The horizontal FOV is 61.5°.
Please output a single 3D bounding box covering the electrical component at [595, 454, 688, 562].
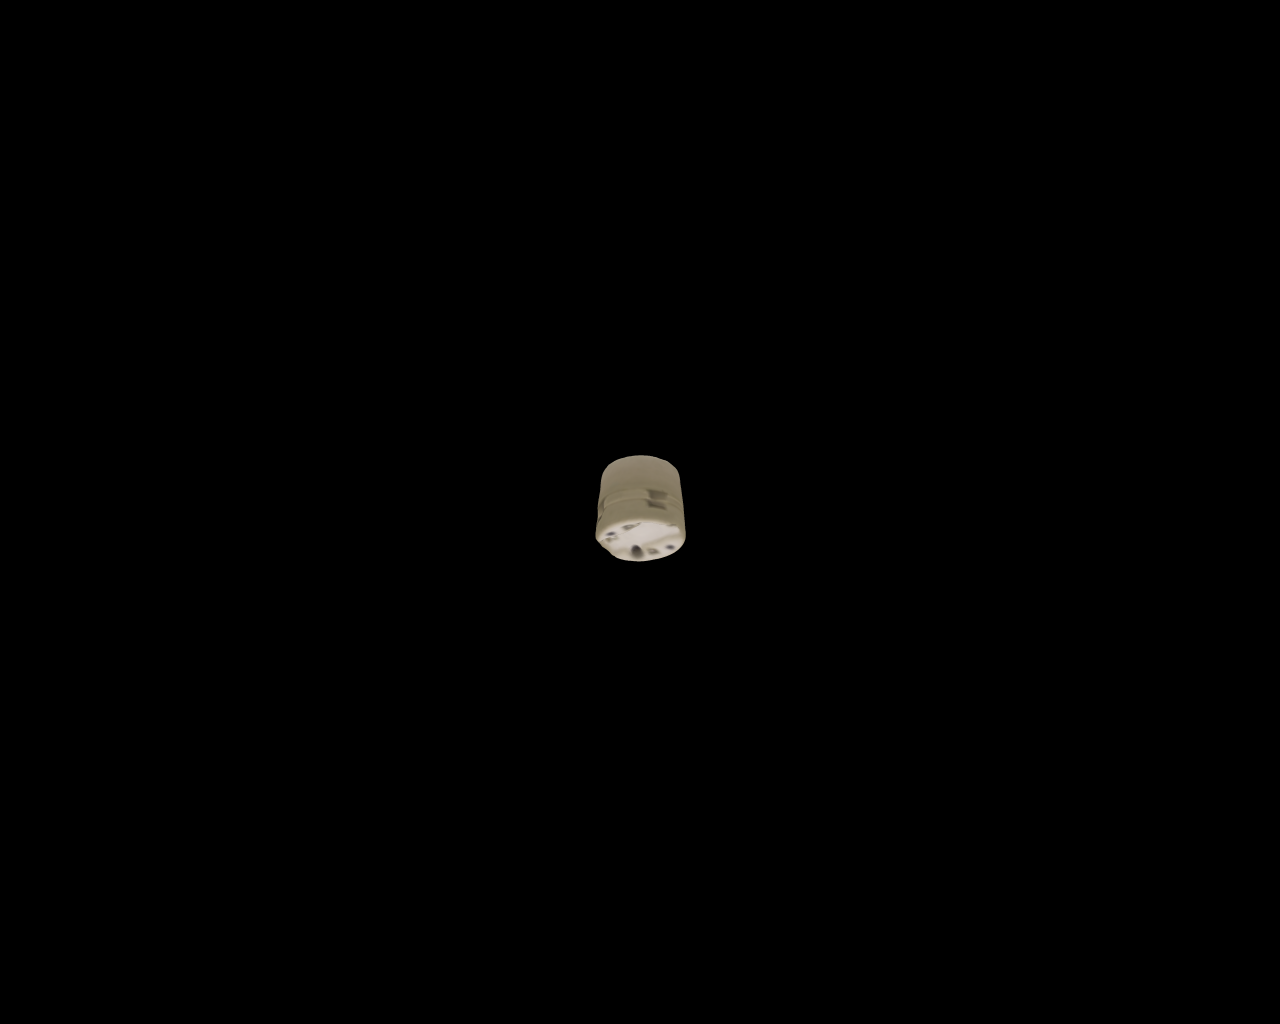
[{"bbox_3d":[0.001,-0.003,0.650,0.055,0.047,0.055,0,-30,0],"label":"electrical component"}]
